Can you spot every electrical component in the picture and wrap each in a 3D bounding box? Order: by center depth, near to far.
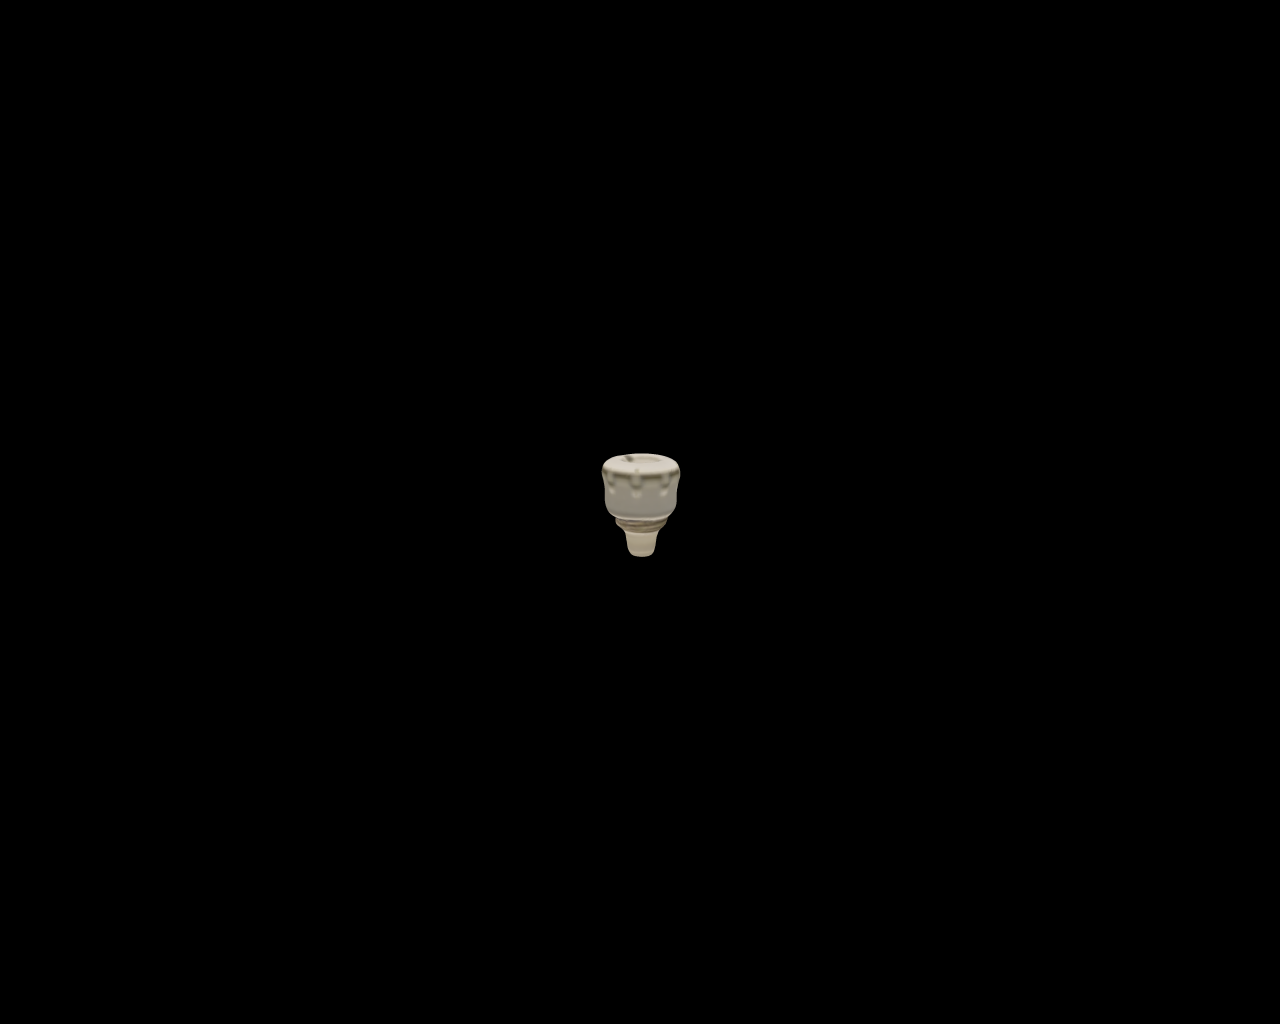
[{"bbox_3d":[0.001,-0.003,0.650,0.048,0.062,0.048,0,15,0],"label":"electrical component"}]
